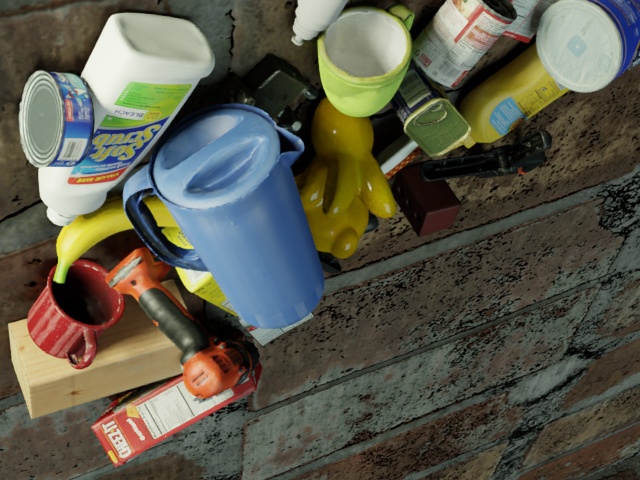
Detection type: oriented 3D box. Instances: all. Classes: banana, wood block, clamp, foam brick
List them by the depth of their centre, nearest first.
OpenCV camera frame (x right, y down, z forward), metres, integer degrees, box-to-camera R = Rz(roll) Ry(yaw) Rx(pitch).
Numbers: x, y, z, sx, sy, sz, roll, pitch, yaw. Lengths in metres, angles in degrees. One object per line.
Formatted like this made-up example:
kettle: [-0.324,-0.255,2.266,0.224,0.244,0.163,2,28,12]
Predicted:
banana: [-0.203,-0.017,1.152,0.197,0.037,0.069,-19,117,-25]
wood block: [-0.262,0.132,1.299,0.205,0.090,0.091,-15,149,-22]
clamp: [0.238,-0.103,1.343,0.165,0.036,0.209,-14,175,31]
foam brick: [0.134,-0.052,1.356,0.051,0.078,0.053,-17,149,-22]
clamp: [-0.009,0.002,1.359,0.171,0.039,0.120,2,138,-42]

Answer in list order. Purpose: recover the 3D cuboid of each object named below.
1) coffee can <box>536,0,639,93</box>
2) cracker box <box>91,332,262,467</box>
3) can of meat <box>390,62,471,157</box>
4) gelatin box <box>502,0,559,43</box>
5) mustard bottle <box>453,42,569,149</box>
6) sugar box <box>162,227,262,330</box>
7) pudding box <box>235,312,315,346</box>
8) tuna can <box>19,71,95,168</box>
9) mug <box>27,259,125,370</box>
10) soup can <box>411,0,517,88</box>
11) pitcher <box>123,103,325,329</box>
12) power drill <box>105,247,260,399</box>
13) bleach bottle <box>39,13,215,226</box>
coffee can: [0.317,-0.233,1.162,0.140,0.103,0.103,-32,157,-36]
cracker box: [-0.185,0.211,1.436,0.213,0.072,0.164,-30,-178,1]
can of meat: [0.112,-0.152,1.176,0.057,0.084,0.102,-36,150,14]
gelatin box: [0.224,-0.261,1.154,0.073,0.030,0.089,5,136,-42]
mustard bottle: [0.226,-0.169,1.269,0.192,0.058,0.096,-36,155,14]
sugar box: [-0.113,0.040,1.278,0.048,0.093,0.176,-37,150,12]
pudding box: [-0.065,0.093,1.456,0.090,0.039,0.113,-30,152,2]
tuna can: [-0.235,-0.107,0.953,0.033,0.086,0.086,-2,142,-40]
mug: [-0.276,0.092,1.203,0.093,0.117,0.082,3,143,-40]
soup can: [0.148,-0.217,1.120,0.068,0.068,0.102,4,137,-44]
pitcher: [-0.084,-0.011,1.097,0.145,0.149,0.243,-51,146,-23]
power drill: [-0.149,0.092,1.222,0.057,0.188,0.184,-42,174,9]
bleach bottle: [-0.199,-0.102,1.019,0.102,0.068,0.251,-1,143,-38]
